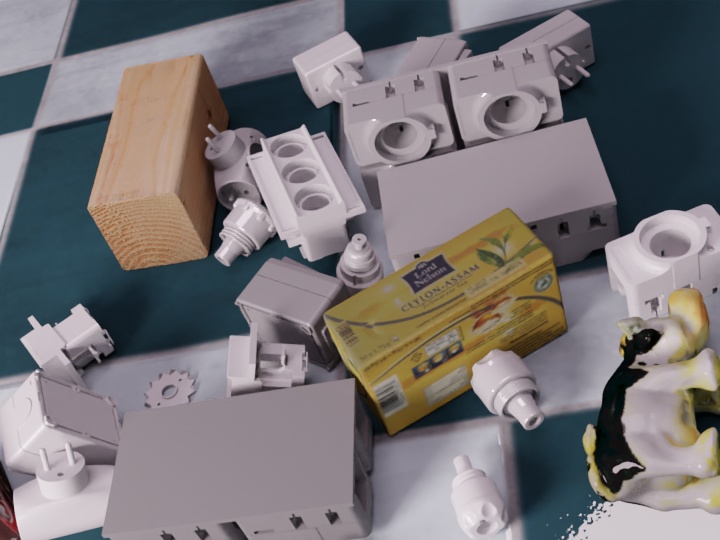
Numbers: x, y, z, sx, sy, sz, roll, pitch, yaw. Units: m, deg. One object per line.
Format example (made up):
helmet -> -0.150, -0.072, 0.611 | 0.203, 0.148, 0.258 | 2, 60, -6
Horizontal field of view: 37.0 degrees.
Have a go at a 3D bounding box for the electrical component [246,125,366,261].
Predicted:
electrical component -> -0.049, -0.070, 0.991 | 0.079, 0.063, 0.121 | -19, 45, -8

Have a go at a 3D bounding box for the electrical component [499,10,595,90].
electrical component -> 0.191, -0.199, 1.036 | 0.083, 0.047, 0.075 | -30, 46, -8

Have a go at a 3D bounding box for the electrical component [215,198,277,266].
electrical component -> -0.110, -0.032, 0.997 | 0.048, 0.048, 0.062 | 24, 70, 35

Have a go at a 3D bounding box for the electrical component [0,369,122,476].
electrical component -> -0.236, 0.134, 0.866 | 0.061, 0.096, 0.061 | -45, 43, 17

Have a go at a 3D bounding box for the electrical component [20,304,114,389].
electrical component -> -0.259, 0.068, 0.961 | 0.064, 0.042, 0.081 | -36, 48, -18

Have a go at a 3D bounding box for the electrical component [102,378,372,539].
electrical component -> -0.086, 0.154, 0.805 | 0.186, 0.060, 0.105 | -10, 47, 12

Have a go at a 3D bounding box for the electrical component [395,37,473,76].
electrical component -> 0.078, -0.183, 1.053 | 0.061, 0.061, 0.096 | 11, 54, 28

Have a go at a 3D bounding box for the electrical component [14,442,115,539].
electrical component -> -0.225, 0.165, 0.821 | 0.077, 0.079, 0.043 | -12, 29, -12

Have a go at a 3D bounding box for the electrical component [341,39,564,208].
electrical component -> 0.087, -0.125, 0.966 | 0.186, 0.105, 0.060 | -12, 46, 9

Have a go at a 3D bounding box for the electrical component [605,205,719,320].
electrical component -> 0.242, -0.008, 0.836 | 0.089, 0.055, 0.050 | -22, 45, 0

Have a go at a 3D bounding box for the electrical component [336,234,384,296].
electrical component -> 0.000, 0.000, 0.907 | 0.040, 0.078, 0.040 | -1, 50, 1

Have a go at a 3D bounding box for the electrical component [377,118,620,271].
electrical component -> 0.116, -0.051, 0.919 | 0.186, 0.060, 0.105 | -14, 46, 8

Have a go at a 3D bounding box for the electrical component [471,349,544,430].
electrical component -> 0.113, 0.092, 0.802 | 0.043, 0.043, 0.062 | -30, 47, -8

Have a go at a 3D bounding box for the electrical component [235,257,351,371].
electrical component -> -0.043, 0.035, 0.897 | 0.096, 0.061, 0.061 | 17, 57, 32

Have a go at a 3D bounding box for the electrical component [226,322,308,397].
electrical component -> -0.075, 0.084, 0.860 | 0.064, 0.081, 0.042 | 5, 47, -6

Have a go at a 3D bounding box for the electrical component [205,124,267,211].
electrical component -> -0.124, -0.109, 1.047 | 0.044, 0.079, 0.077 | -21, 43, 24

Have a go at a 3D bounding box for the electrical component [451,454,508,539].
electrical component -> 0.080, 0.157, 0.760 | 0.035, 0.035, 0.061 | -21, 43, 1

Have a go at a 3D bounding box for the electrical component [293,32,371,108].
electrical component -> -0.022, -0.198, 1.113 | 0.066, 0.047, 0.076 | -28, 46, -6
